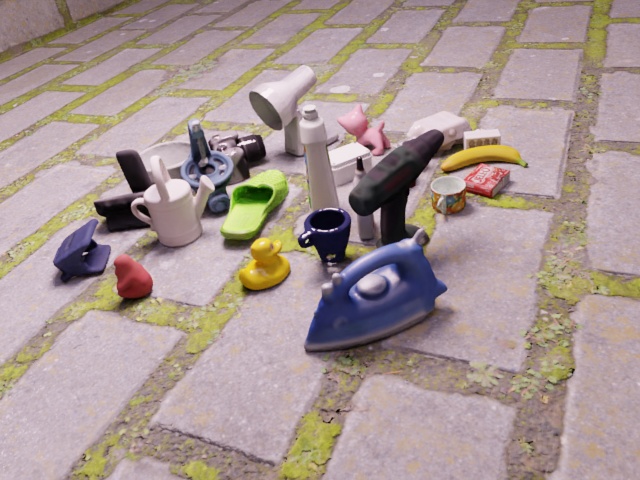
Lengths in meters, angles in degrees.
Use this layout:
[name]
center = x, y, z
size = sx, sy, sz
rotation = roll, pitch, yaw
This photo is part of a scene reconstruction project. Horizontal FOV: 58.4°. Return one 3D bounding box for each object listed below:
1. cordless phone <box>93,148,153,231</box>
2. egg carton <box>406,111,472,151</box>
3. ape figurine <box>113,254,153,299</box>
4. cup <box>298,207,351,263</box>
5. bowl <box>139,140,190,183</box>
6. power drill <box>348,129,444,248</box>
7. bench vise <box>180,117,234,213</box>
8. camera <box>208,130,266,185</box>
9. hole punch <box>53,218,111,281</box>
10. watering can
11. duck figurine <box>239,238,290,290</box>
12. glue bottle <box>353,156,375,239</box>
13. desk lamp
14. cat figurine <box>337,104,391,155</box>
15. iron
[cordless phone]
center = -0.449, -0.122, 1.305
size = 0.147, 0.185, 0.094
rotation = -11, 35, -2
[egg carton]
center = 0.300, -0.269, 1.441
size = 0.150, 0.069, 0.107
rotation = -24, 38, -20
[ape figurine]
center = -0.368, 0.066, 1.105
size = 0.076, 0.092, 0.078
rotation = 8, 39, 23
[cup]
center = 0.010, 0.004, 1.103
size = 0.118, 0.095, 0.091
rotation = -33, 41, -29
[bowl]
center = -0.389, -0.189, 1.481
size = 0.167, 0.075, 0.167
rotation = -6, 35, 5
[power drill]
center = 0.155, -0.080, 1.090
size = 0.230, 0.209, 0.075
rotation = -32, 41, -29
[bench vise]
center = -0.286, -0.191, 1.335
size = 0.122, 0.220, 0.206
rotation = -32, 41, -28
[camera]
center = -0.208, -0.228, 1.472
size = 0.137, 0.101, 0.142
rotation = -18, 36, -13
[hole punch]
center = -0.507, 0.018, 1.204
size = 0.101, 0.091, 0.108
rotation = -10, 35, -1
[watering can]
center = -0.316, -0.093, 1.227
size = 0.173, 0.194, 0.100
rotation = -25, 38, -21
[duck figurine]
center = -0.110, 0.039, 1.090
size = 0.105, 0.086, 0.077
rotation = -28, 39, -24
[glue bottle]
center = 0.086, -0.090, 1.149
size = 0.037, 0.173, 0.078
rotation = -6, 35, 5
[desk lamp]
center = -0.068, -0.330, 1.485
size = 0.204, 0.214, 0.117
rotation = -33, 41, -29
[cat figurine]
center = 0.112, -0.288, 1.468
size = 0.127, 0.118, 0.067
rotation = 13, 41, 28
[iron]
center = 0.080, 0.079, 0.942
size = 0.259, 0.142, 0.118
rotation = -23, 38, -19
